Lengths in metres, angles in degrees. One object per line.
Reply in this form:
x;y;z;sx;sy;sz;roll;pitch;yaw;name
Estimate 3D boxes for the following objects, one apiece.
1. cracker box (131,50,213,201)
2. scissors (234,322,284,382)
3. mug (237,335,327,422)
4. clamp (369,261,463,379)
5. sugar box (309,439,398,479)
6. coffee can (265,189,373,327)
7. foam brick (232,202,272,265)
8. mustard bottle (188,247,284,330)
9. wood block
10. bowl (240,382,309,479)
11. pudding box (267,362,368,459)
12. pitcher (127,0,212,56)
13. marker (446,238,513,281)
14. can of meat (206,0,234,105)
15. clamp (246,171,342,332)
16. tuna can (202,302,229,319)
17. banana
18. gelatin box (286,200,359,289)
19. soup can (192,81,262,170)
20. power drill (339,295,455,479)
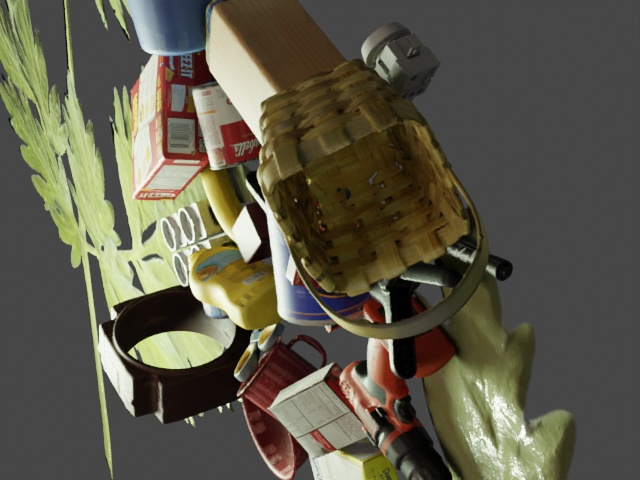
-0.199;-0.156;1.424;0.214;0.072;0.164;149;121;-66;cracker box
-0.071;0.117;1.391;0.016;0.201;0.096;39;113;-9;scissors
-0.037;0.172;1.336;0.081;0.117;0.093;37;-171;-3;mug
0.075;0.049;1.025;0.120;0.039;0.171;-63;28;17;clamp
0.041;0.287;1.309;0.176;0.048;0.093;10;116;67;sugar box
-0.001;0.006;1.118;0.103;0.102;0.140;29;130;57;coffee can
-0.069;-0.012;1.319;0.051;0.052;0.078;65;154;14;foam brick
-0.112;0.051;1.371;0.192;0.096;0.058;25;137;47;mustard bottle
-0.027;-0.153;1.080;0.206;0.090;0.090;55;151;33;wood block
-0.050;0.244;1.458;0.162;0.055;0.162;46;146;44;bowl
0.006;0.202;1.250;0.090;0.039;0.114;50;131;-8;pudding box
-0.181;-0.348;1.242;0.145;0.149;0.243;11;123;36;pitcher
0.130;0.010;0.950;0.121;0.020;0.020;31;134;55;marker
-0.091;-0.216;1.213;0.084;0.057;0.102;54;150;39;can of meat
-0.008;0.001;1.216;0.165;0.036;0.210;-21;91;60;clamp
-0.118;0.075;1.446;0.086;0.086;0.034;21;129;60;tuna can
-0.121;-0.059;1.421;0.070;0.037;0.198;-47;64;41;banana
0.012;0.004;1.046;0.030;0.073;0.089;-133;52;-65;gelatin box
-0.112;-0.143;1.296;0.069;0.068;0.102;10;115;63;soup can
0.087;0.158;1.102;0.185;0.057;0.188;50;148;34;power drill
